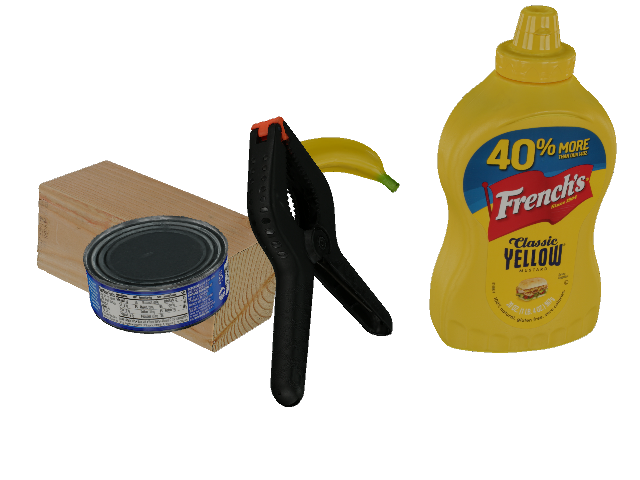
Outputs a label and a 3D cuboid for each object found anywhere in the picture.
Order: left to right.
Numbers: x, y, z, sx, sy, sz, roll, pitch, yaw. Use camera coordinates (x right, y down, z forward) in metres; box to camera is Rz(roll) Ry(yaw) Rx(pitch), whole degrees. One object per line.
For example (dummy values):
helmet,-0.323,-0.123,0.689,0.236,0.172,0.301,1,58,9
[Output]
wood block,-0.146,0.009,0.953,0.206,0.090,0.090,22,28,26
tuna can,-0.097,0.020,0.639,0.086,0.034,0.086,-1,30,0
clamp,-0.007,0.008,0.832,0.036,0.210,0.164,-12,2,33
banana,0.000,-0.080,1.138,0.197,0.037,0.070,-7,48,-39
mustard bottle,0.112,-0.032,0.587,0.096,0.192,0.058,-4,26,-6
